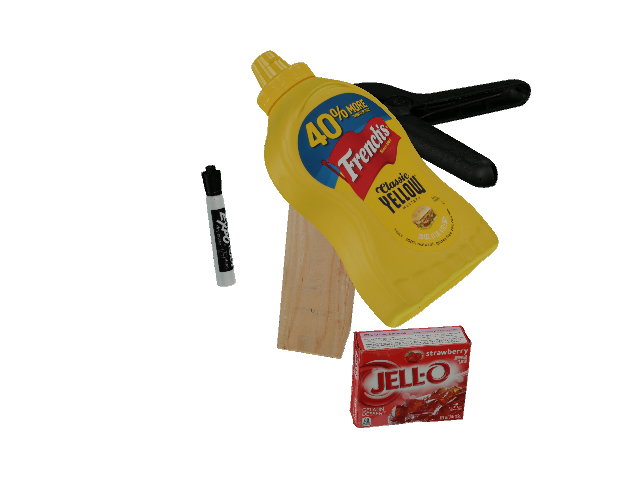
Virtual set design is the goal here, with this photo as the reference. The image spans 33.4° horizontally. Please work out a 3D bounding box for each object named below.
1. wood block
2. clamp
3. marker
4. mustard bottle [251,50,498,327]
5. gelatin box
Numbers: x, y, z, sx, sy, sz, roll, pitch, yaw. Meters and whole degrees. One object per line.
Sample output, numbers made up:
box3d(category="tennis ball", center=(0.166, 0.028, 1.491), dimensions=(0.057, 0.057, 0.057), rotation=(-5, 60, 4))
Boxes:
box3d(category="wood block", center=(0.001, 0.038, 1.402), dimensions=(0.090, 0.206, 0.090), rotation=(9, 23, 6))
box3d(category="clamp", center=(0.077, -0.110, 0.934), dimensions=(0.210, 0.036, 0.164), rotation=(13, 36, 23))
box3d(category="marker", center=(-0.100, -0.014, 1.049), dimensions=(0.020, 0.121, 0.020), rotation=(-6, 16, 2))
box3d(category="mustard bottle", center=(0.021, -0.044, 0.679), dimensions=(0.096, 0.192, 0.058), rotation=(-33, -10, -32))
box3d(category="gelatin box", center=(0.069, 0.106, 0.829), dimensions=(0.089, 0.073, 0.030), rotation=(-3, 28, -8))
